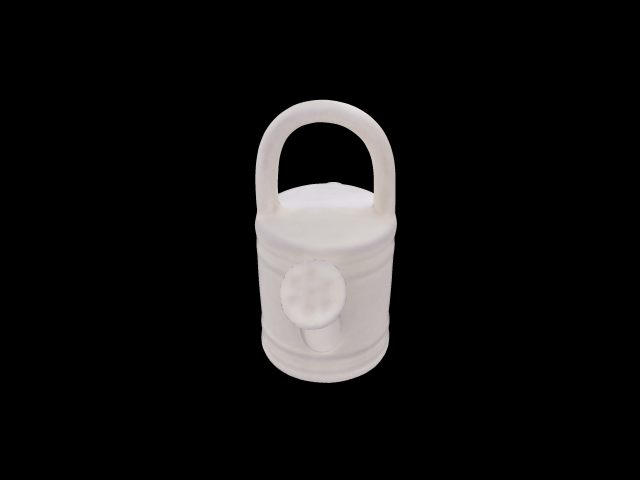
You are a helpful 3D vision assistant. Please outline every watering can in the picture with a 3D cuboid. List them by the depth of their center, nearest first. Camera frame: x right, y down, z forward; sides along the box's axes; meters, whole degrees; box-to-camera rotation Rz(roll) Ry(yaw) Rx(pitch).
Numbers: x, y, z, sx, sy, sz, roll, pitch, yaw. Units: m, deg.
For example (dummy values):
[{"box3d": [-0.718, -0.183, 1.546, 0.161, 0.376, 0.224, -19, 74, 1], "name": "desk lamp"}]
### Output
[{"box3d": [0.006, 0.001, 0.400, 0.101, 0.194, 0.172, -9, 33, -14], "name": "watering can"}]
